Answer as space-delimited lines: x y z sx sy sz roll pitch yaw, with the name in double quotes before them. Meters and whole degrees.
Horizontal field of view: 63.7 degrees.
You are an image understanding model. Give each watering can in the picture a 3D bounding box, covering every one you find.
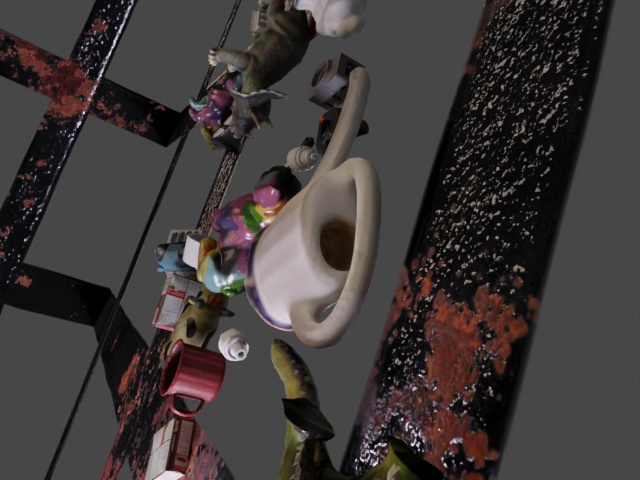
"watering can" 0.002 -0.031 0.625 0.220 0.103 0.356 -38 38 47

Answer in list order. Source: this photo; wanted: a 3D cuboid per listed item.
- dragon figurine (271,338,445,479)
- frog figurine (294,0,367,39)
"dragon figurine" 0.003 0.263 0.394 0.414 0.122 0.241 33 107 66
"frog figurine" 0.042 -0.425 0.922 0.136 0.122 0.161 -49 65 18
